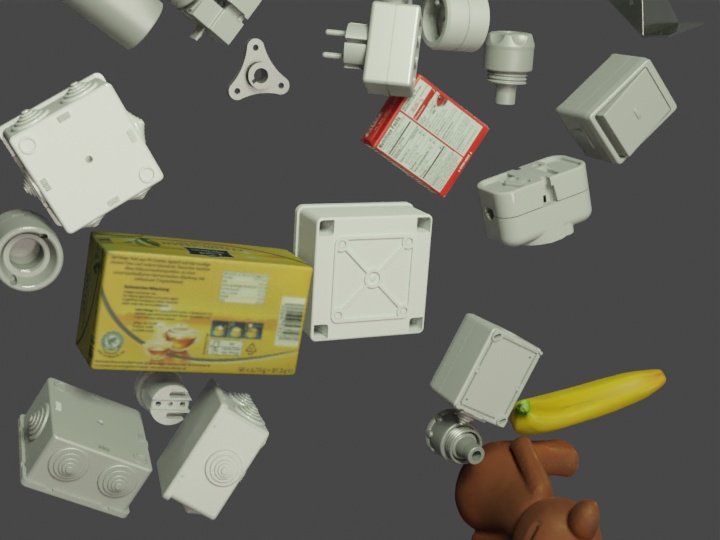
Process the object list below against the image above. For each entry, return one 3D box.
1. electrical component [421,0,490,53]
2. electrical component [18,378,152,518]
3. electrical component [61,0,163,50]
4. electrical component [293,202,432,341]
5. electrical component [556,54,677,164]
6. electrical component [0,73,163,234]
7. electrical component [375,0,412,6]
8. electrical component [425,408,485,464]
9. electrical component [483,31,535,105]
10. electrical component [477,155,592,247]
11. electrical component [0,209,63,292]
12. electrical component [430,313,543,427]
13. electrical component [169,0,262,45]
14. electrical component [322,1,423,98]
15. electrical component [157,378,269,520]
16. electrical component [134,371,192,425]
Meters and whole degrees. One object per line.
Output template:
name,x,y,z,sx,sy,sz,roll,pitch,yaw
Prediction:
electrical component,0.098,-0.250,0.891,0.074,0.052,0.138,-2,106,-24
electrical component,-0.213,0.136,0.835,0.100,0.099,0.048,27,105,-29
electrical component,-0.176,-0.215,0.780,0.077,0.043,0.079,36,88,-29
electrical component,0.000,0.000,0.917,0.109,0.056,0.108,-3,106,-24
electrical component,0.241,-0.151,0.982,0.096,0.061,0.061,-44,118,-7
electrical component,-0.206,-0.086,0.801,0.100,0.048,0.099,-33,116,-13
electrical component,0.037,-0.248,0.861,0.058,0.057,0.078,-5,107,-24
electrical component,0.093,0.161,1.004,0.048,0.062,0.048,-7,108,-23
electrical component,0.128,-0.175,0.933,0.043,0.043,0.062,-5,108,-24
electrical component,0.159,-0.060,0.975,0.095,0.054,0.059,-20,113,-18
electrical component,-0.250,-0.014,0.802,0.055,0.047,0.055,-7,108,-23
electrical component,0.111,0.096,0.994,0.062,0.061,0.096,26,93,-28
electrical component,-0.113,-0.207,0.811,0.055,0.048,0.066,38,88,-36
electrical component,0.008,-0.180,0.871,0.077,0.047,0.065,7,88,6
electrical component,-0.121,0.146,0.881,0.048,0.100,0.099,33,90,-16
electrical component,-0.160,0.102,0.878,0.040,0.046,0.040,-7,108,-23
